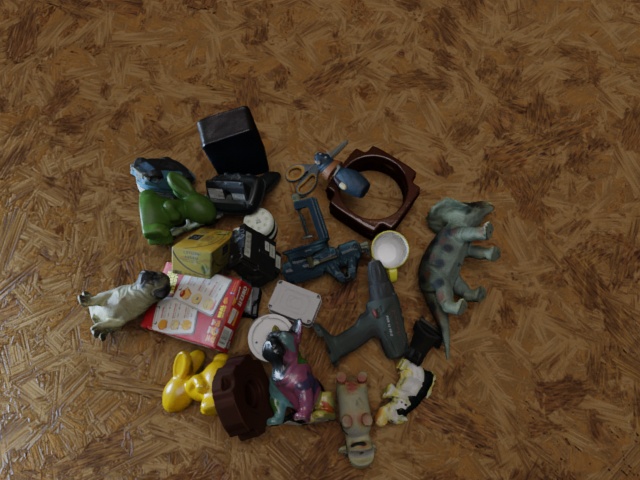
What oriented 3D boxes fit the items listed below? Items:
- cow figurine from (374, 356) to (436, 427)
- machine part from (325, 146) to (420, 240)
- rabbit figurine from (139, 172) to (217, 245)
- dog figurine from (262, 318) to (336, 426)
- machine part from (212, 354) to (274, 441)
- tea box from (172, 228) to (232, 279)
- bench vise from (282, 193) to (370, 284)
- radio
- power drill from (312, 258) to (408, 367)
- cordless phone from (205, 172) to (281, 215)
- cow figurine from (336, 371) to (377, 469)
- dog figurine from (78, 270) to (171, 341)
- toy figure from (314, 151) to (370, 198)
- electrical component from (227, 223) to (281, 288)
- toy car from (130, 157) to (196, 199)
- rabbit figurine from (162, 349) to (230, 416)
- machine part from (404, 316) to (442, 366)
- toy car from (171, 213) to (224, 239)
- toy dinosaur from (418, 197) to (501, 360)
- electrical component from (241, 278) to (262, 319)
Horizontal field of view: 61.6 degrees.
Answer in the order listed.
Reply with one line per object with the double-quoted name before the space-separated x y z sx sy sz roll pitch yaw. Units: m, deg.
"cow figurine" 0.190 0.354 1.207 0.098 0.068 0.167 29 75 3
"machine part" 0.132 -0.117 1.355 0.201 0.087 0.201 34 75 9
"rabbit figurine" -0.334 -0.072 1.277 0.170 0.121 0.159 -9 71 -10
"dog figurine" -0.050 0.288 1.176 0.108 0.191 0.219 -19 65 33
"machine part" -0.159 0.334 1.152 0.056 0.179 0.179 -20 70 21
"tea box" -0.267 0.028 1.258 0.098 0.170 0.068 8 108 7
"bench vise" -0.001 -0.004 1.290 0.224 0.129 0.240 -19 89 13
"radio" -0.209 -0.227 1.321 0.131 0.229 0.073 -16 71 0
"power drill" 0.089 0.182 1.238 0.207 0.086 0.232 -25 94 -8
"cordless phone" -0.189 -0.139 1.350 0.147 0.088 0.184 5 30 23
"cow figurine" 0.076 0.397 1.174 0.086 0.127 0.195 -6 57 -2
"dog figurine" -0.433 0.140 1.236 0.190 0.172 0.121 -23 97 -17
"toy figure" 0.047 -0.157 1.294 0.155 0.064 0.057 35 113 16
"electrical component" -0.151 0.042 1.268 0.058 0.134 0.115 -29 42 33
"toy car" -0.401 -0.145 1.352 0.109 0.161 0.102 35 115 25
"rabbit figurine" -0.278 0.325 1.196 0.173 0.122 0.162 -20 77 14
"machine part" 0.237 0.232 1.232 0.084 0.039 0.139 43 39 8
"toy car" -0.340 -0.055 1.351 0.202 0.056 0.073 -22 73 -6
"toy dinosaur" 0.302 0.060 1.273 0.192 0.131 0.404 17 77 48
"electrical component" -0.180 0.130 1.292 0.075 0.047 0.119 1 71 0
